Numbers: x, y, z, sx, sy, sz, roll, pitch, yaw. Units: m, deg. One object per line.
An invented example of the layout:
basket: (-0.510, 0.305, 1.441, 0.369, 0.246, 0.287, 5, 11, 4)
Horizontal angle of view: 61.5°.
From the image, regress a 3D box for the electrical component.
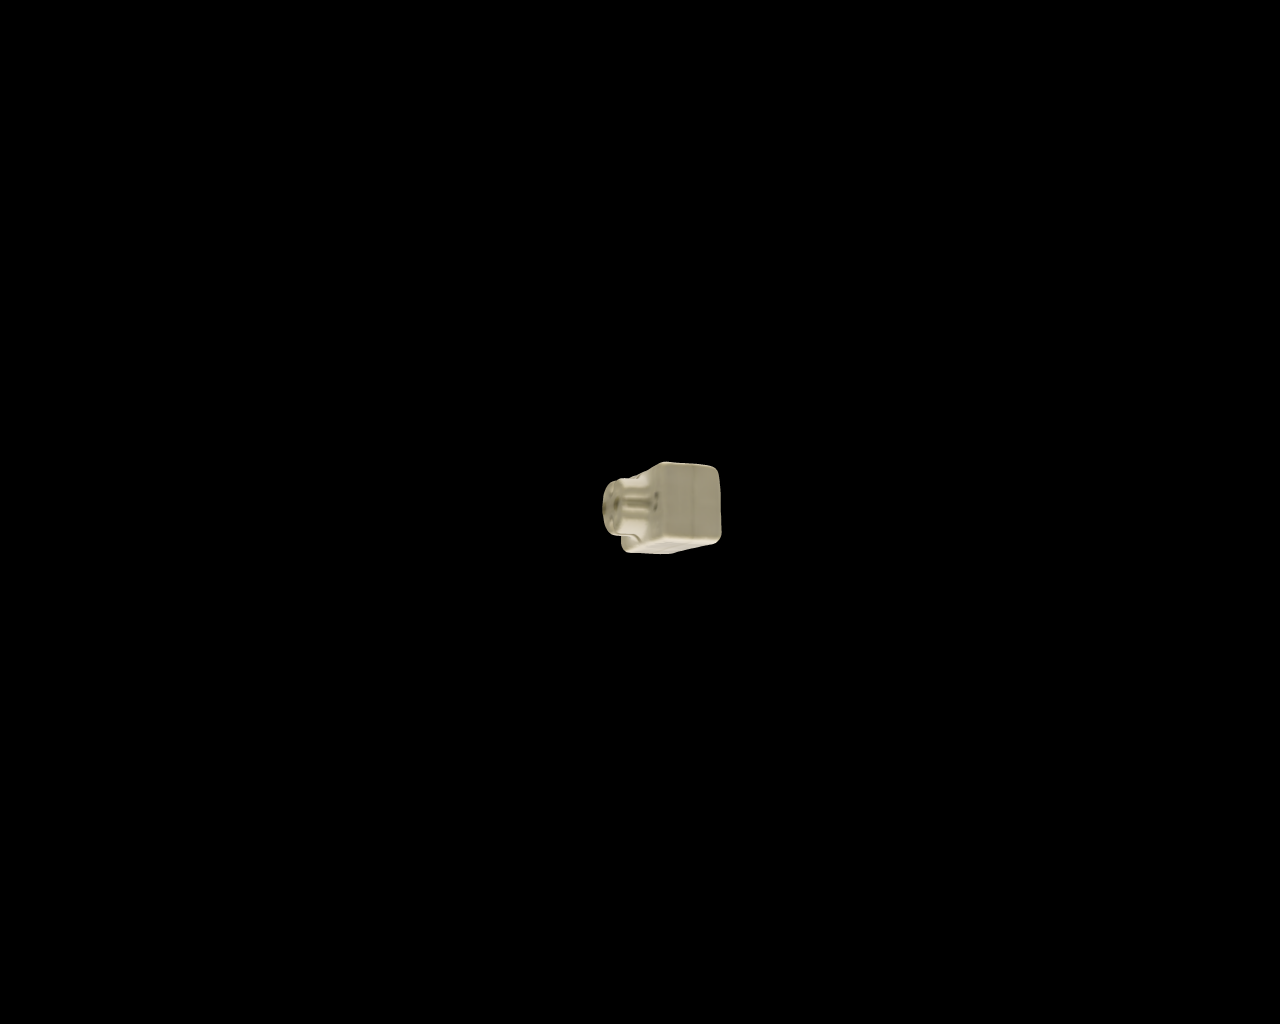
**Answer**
electrical component: (0.001, -0.003, 0.650, 0.077, 0.047, 0.065, 4, -10, -23)
